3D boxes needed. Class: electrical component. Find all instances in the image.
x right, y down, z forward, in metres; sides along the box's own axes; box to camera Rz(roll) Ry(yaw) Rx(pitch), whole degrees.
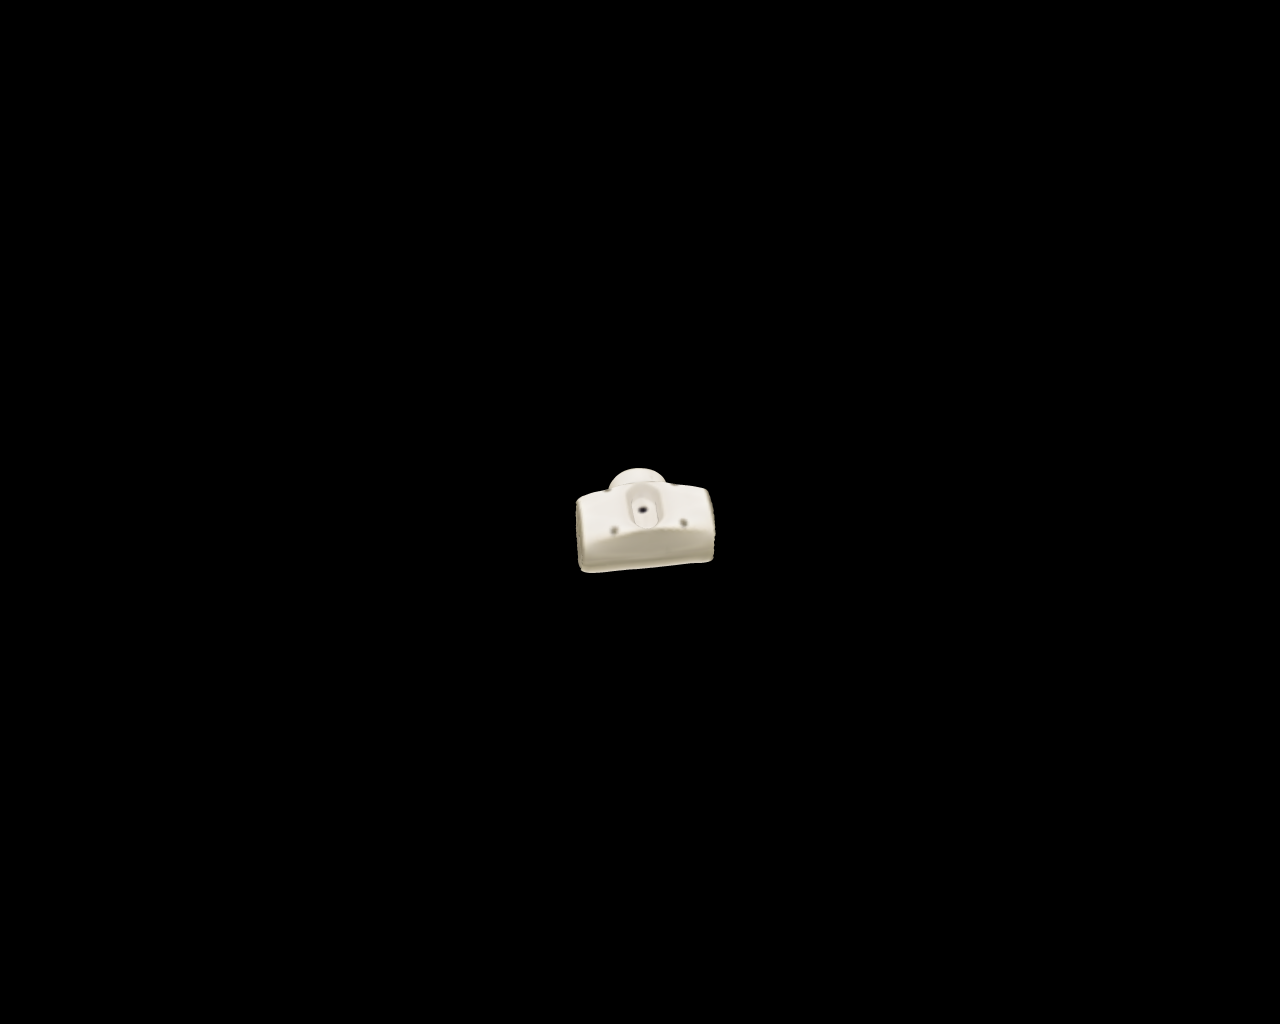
[{"bbox_3d":[0.001,-0.003,0.650,0.077,0.079,0.043,-4,-43,-4],"label":"electrical component"}]
